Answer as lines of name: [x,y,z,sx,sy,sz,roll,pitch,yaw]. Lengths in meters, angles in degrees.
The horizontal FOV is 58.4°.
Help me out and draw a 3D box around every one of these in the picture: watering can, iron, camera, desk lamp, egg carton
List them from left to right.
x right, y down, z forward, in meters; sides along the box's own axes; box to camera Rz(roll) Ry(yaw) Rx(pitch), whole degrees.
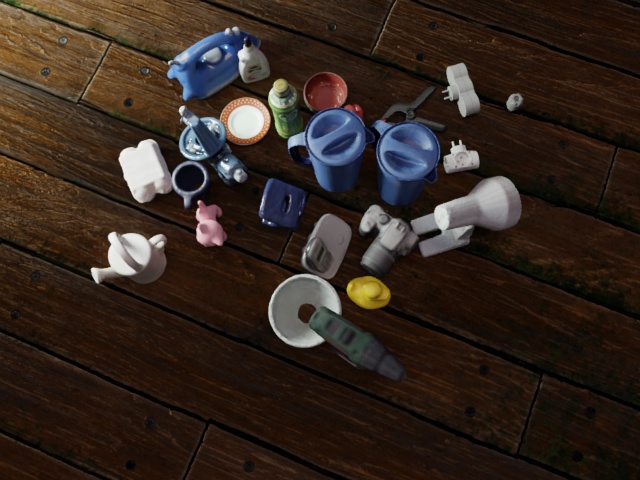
watering can: [-0.433,0.042,1.307,0.101,0.194,0.173,33,80,9]
egg carton: [-0.431,-0.171,1.421,0.107,0.069,0.150,-26,77,-4]
iron: [-0.266,-0.473,1.450,0.258,0.141,0.118,-36,78,-6]
camera: [0.143,0.008,1.344,0.143,0.101,0.137,35,80,9]
desk lamp: [0.326,-0.049,1.293,0.203,0.213,0.118,-19,77,-2]

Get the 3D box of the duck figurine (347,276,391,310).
duck figurine: [0.114,0.118,1.327,0.104,0.086,0.077,16,78,6]

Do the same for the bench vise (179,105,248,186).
bench vise: [-0.248,-0.232,1.352,0.207,0.220,0.121,26,79,8]

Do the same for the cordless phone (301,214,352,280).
cordless phone: [0.012,0.005,1.306,0.094,0.185,0.148,20,78,7]

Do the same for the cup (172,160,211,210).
cup: [-0.305,-0.123,1.393,0.091,0.095,0.118,2,77,3]

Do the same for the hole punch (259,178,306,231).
hole punch: [-0.088,-0.086,1.379,0.101,0.091,0.109,13,78,5]

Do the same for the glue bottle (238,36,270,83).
glue bottle: [-0.171,-0.454,1.426,0.078,0.173,0.037,-21,77,-3]

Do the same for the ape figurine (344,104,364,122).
ape figurine: [0.076,-0.306,1.424,0.078,0.092,0.076,-27,77,-4]

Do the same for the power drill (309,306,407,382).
power drill: [0.082,0.230,1.239,0.229,0.208,0.076,33,80,9]

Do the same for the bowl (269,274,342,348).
bowl: [-0.032,0.168,1.326,0.167,0.075,0.167,0,77,2]

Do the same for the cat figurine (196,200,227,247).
cat figurine: [-0.265,-0.034,1.359,0.067,0.118,0.128,-17,77,-2]
